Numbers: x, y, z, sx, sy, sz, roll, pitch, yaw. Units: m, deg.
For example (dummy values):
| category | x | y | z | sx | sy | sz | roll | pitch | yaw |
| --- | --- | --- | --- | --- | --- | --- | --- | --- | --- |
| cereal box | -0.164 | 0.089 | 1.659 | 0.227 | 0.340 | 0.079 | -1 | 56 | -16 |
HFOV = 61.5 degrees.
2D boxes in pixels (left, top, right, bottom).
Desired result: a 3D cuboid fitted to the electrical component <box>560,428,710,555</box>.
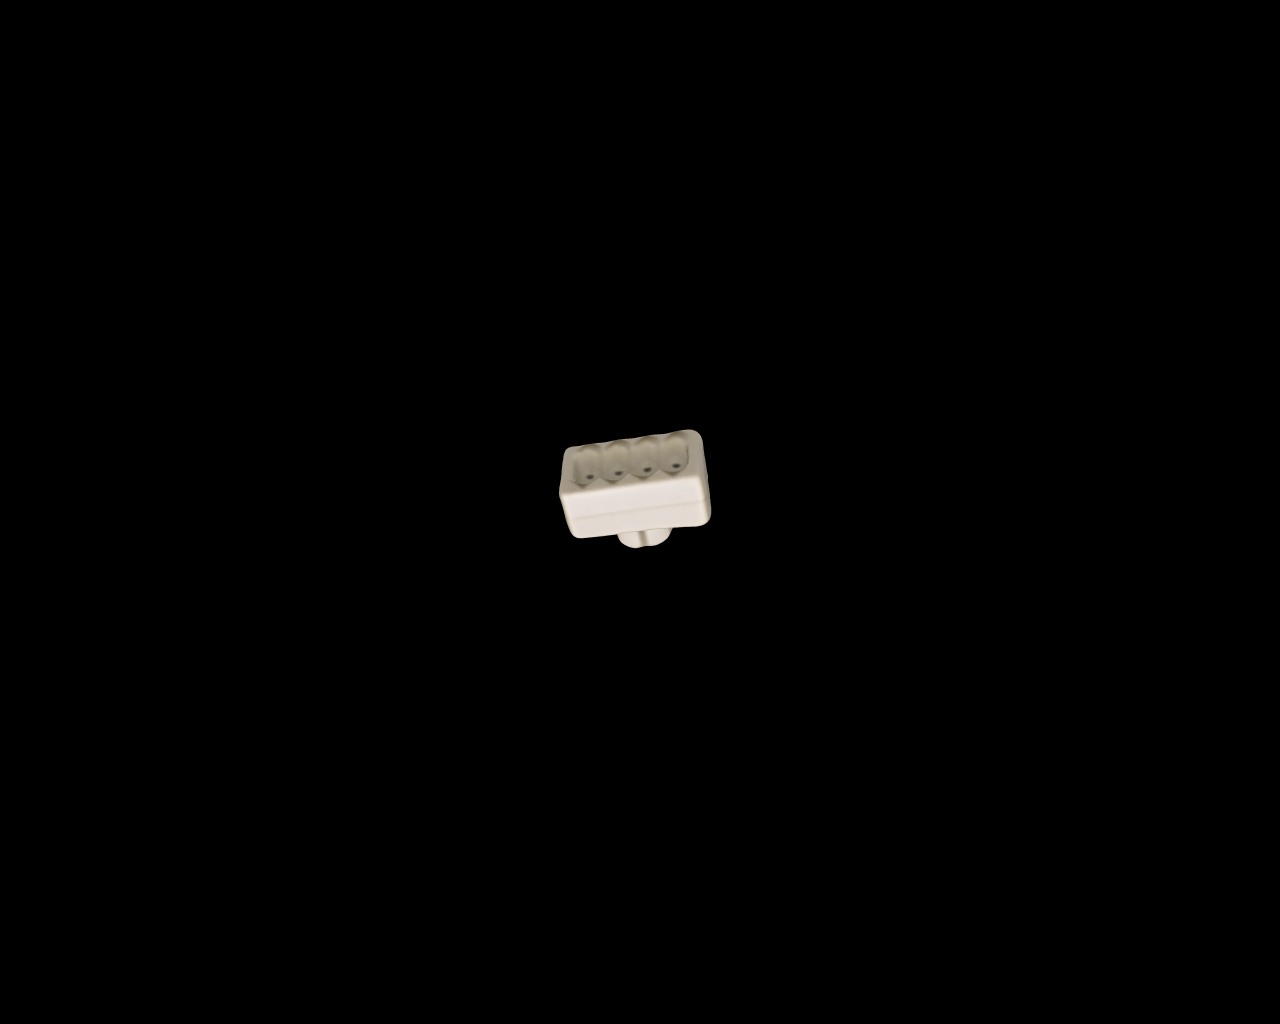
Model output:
| category | x | y | z | sx | sy | sz | roll | pitch | yaw |
| --- | --- | --- | --- | --- | --- | --- | --- | --- | --- |
| electrical component | 0.001 | -0.003 | 0.650 | 0.083 | 0.075 | 0.047 | -7 | 40 | 6 |
